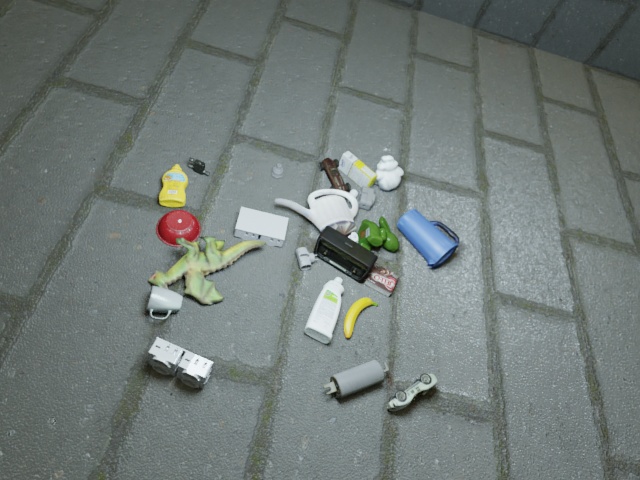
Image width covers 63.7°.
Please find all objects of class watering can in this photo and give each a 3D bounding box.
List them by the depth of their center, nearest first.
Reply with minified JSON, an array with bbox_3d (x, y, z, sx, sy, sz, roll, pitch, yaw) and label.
[{"bbox_3d":[0.006,-0.103,2.047,0.349,0.101,0.229,-9,59,-24],"label":"watering can"}]

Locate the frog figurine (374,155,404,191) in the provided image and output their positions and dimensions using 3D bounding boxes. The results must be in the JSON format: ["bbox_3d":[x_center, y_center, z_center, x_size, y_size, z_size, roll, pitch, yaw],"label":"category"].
[{"bbox_3d":[0.303,-0.294,2.242,0.138,0.156,0.125,-4,58,-20],"label":"frog figurine"}]

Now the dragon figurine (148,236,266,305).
[{"bbox_3d":[-0.385,0.107,1.803,0.411,0.120,0.246,0,72,-15],"label":"dragon figurine"}]
